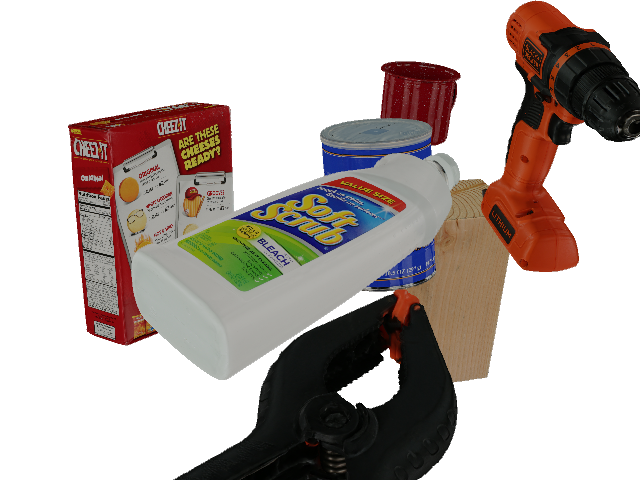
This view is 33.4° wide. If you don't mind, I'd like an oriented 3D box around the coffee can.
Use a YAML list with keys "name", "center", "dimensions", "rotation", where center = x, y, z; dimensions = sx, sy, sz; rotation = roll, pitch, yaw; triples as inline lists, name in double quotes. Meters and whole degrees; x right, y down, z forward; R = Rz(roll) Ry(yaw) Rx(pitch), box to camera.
- name: "coffee can"
  center: [0.055, -0.035, 0.998]
  dimensions: [0.103, 0.140, 0.103]
  rotation: [-4, 18, 1]

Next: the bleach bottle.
- name: "bleach bottle"
  center: [-0.001, -0.004, 0.742]
  dimensions: [0.250, 0.068, 0.103]
  rotation: [-31, 52, -33]

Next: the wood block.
- name: "wood block"
  center: [0.140, 0.047, 1.168]
  dimensions: [0.090, 0.206, 0.090]
  rotation: [-5, 29, -18]

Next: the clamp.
- name: "clamp"
  center: [0.012, 0.086, 0.405]
  dimensions: [0.120, 0.039, 0.171]
  rotation: [27, 50, 20]

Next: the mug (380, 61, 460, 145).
- name: "mug"
  center: [0.121, -0.163, 1.266]
  dimensions: [0.093, 0.081, 0.117]
  rotation: [22, 28, 36]

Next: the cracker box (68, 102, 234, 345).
- name: "cracker box"
  center: [-0.164, -0.022, 1.074]
  dimensions: [0.072, 0.214, 0.163]
  rotation: [10, 20, 37]

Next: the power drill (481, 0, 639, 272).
- name: "power drill"
  center: [0.185, -0.071, 0.828]
  dimensions: [0.057, 0.188, 0.184]
  rotation: [-2, 34, -14]
